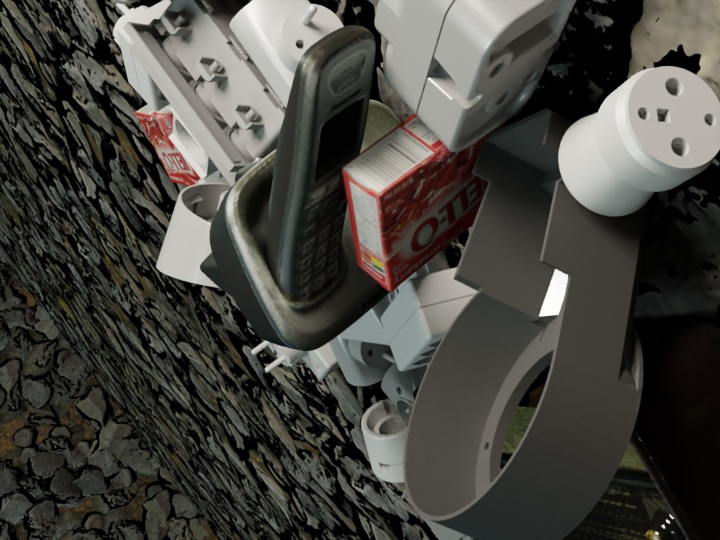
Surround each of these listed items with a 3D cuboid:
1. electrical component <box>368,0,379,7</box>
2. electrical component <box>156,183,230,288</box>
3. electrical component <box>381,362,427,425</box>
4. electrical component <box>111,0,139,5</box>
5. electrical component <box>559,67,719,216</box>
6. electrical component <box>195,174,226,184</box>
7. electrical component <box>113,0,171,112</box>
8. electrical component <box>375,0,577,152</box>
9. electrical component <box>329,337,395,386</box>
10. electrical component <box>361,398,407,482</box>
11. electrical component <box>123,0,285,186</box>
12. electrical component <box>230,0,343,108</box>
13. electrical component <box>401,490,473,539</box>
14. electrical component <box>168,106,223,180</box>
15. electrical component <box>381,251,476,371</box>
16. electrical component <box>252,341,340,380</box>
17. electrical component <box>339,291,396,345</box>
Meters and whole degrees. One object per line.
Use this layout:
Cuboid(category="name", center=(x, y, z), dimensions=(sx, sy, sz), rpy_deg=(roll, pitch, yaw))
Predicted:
Cuboid(category="electrical component", center=(0.001, -0.151, 0.504), dimensions=(0.081, 0.043, 0.043), rpy_deg=(44, 158, 25))
Cuboid(category="electrical component", center=(-0.075, -0.015, 0.677), dimensions=(0.099, 0.099, 0.064), rpy_deg=(35, 119, 41))
Cuboid(category="electrical component", center=(0.055, 0.086, 0.756), dimensions=(0.077, 0.044, 0.079), rpy_deg=(43, 157, 27))
Cuboid(category="electrical component", center=(-0.142, -0.228, 0.649), dimensions=(0.113, 0.078, 0.057), rpy_deg=(58, 157, -9))
Cuboid(category="electrical component", center=(0.110, -0.050, 0.422), dimensions=(0.045, 0.045, 0.055), rpy_deg=(54, 159, 2))
Cuboid(category="electrical component", center=(-0.103, -0.057, 0.879), dimensions=(0.055, 0.045, 0.045), rpy_deg=(55, 160, -1))
Cuboid(category="electrical component", center=(-0.162, -0.174, 0.820), dimensions=(0.076, 0.047, 0.065), rpy_deg=(47, 159, 21))
Cuboid(category="electrical component", center=(0.046, -0.104, 0.463), dimensions=(0.059, 0.054, 0.095), rpy_deg=(49, 159, 15))
Cuboid(category="electrical component", center=(0.005, 0.051, 0.813), dimensions=(0.079, 0.043, 0.077), rpy_deg=(24, 144, 54))
Cuboid(category="electrical component", center=(0.031, 0.137, 0.879), dimensions=(0.055, 0.055, 0.047), rpy_deg=(29, 144, 50))
Cuboid(category="electrical component", center=(-0.083, -0.118, 0.684), dimensions=(0.063, 0.079, 0.121), rpy_deg=(-45, 73, 26))
Cuboid(category="electrical component", center=(-0.031, -0.126, 0.611), dimensions=(0.077, 0.044, 0.079), rpy_deg=(55, 160, -2))
Cuboid(category="electrical component", center=(0.077, 0.169, 0.813), dimensions=(0.061, 0.061, 0.096), rpy_deg=(49, 159, 14))
Cuboid(category="electrical component", center=(-0.098, -0.105, 0.766), dimensions=(0.042, 0.064, 0.081), rpy_deg=(50, 160, 9))
Cuboid(category="electrical component", center=(0.041, 0.013, 0.666), dimensions=(0.065, 0.047, 0.076), rpy_deg=(121, 132, -63))
Cuboid(category="electrical component", center=(-0.055, 0.056, 0.908), dimensions=(0.083, 0.076, 0.047), rpy_deg=(52, 159, 8))
Cuboid(category="electrical component", center=(0.000, 0.000, 0.736), dimensions=(0.099, 0.048, 0.100), rpy_deg=(59, 159, -13))
